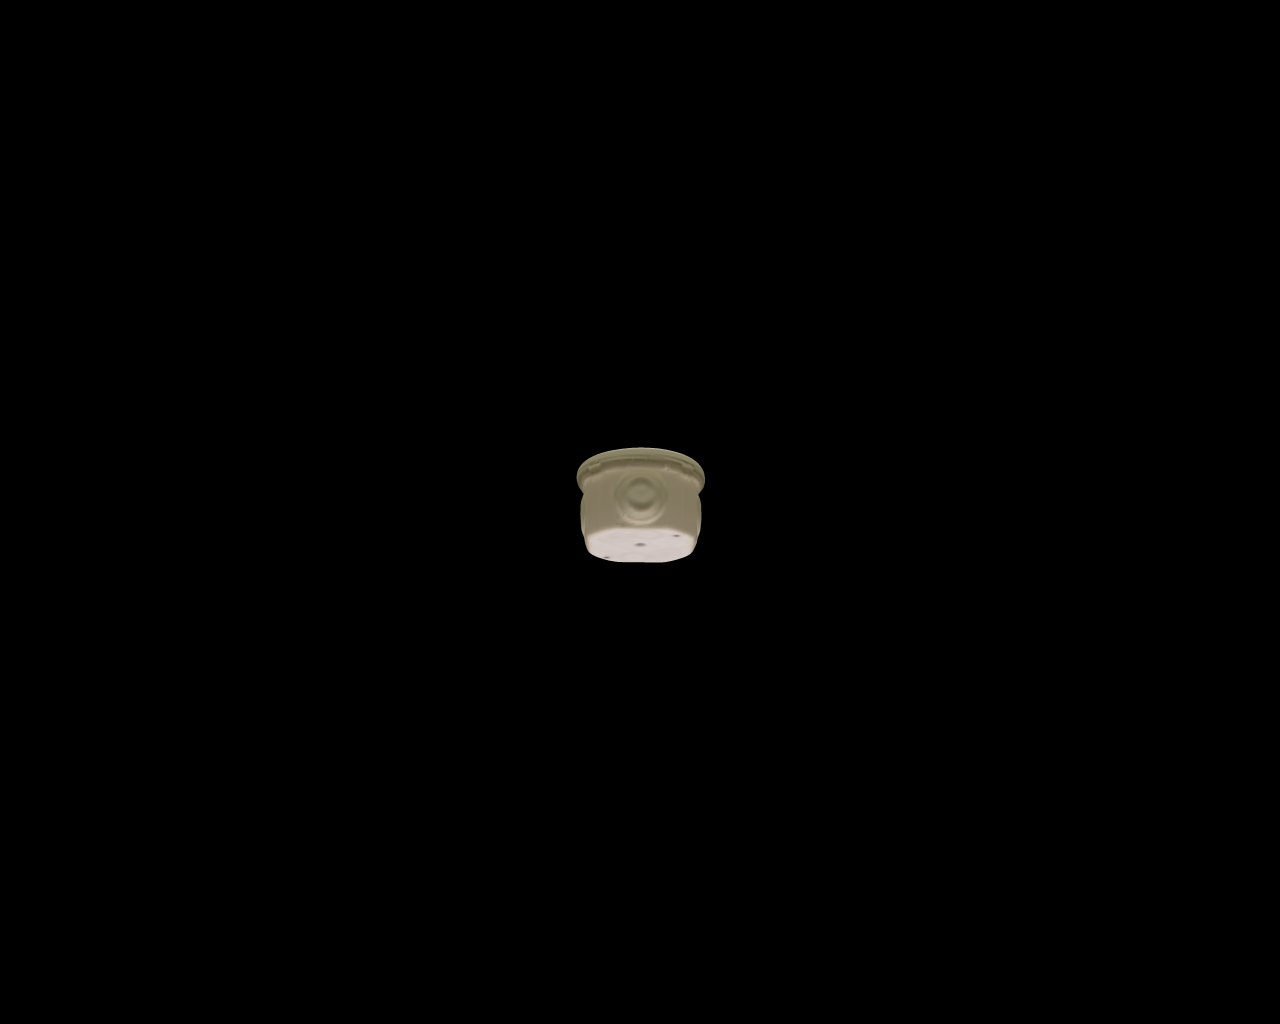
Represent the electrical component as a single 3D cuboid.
[{"bbox_3d":[0.001,-0.003,0.650,0.080,0.051,0.080,0,-21,0],"label":"electrical component"}]
